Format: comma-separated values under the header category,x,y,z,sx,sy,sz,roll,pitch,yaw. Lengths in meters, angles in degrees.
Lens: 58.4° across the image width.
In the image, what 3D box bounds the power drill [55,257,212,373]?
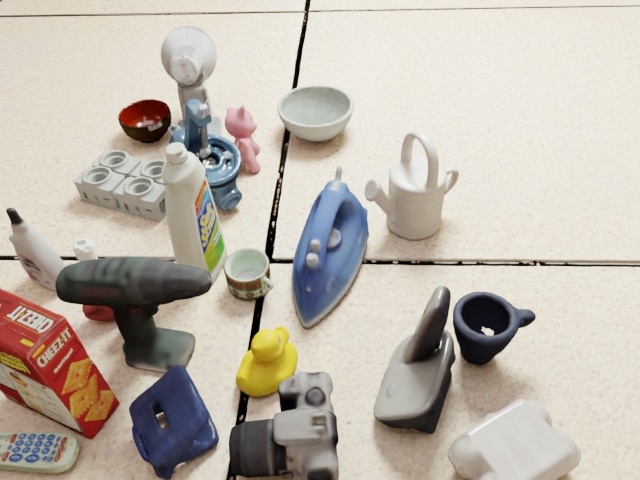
category,x,y,z,sx,sy,sz,roll,pitch,yaw
power drill,-0.245,0.100,0.810,0.229,0.209,0.075,6,47,9

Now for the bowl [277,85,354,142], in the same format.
category,x,y,z,sx,sy,sz,roll,pitch,yaw
bowl,-0.008,-0.264,1.245,0.167,0.075,0.167,-1,46,2

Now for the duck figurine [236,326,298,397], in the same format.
category,x,y,z,sx,sy,sz,roll,pitch,yaw
duck figurine,-0.079,0.167,0.822,0.077,0.086,0.105,31,55,29

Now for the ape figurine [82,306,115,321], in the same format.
category,x,y,z,sx,sy,sz,roll,pitch,yaw
ape figurine,-0.351,0.084,0.913,0.076,0.092,0.078,22,51,23

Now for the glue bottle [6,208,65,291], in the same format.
category,x,y,z,sx,sy,sz,roll,pitch,yaw
glue bottle,-0.469,0.012,0.933,0.078,0.173,0.037,15,49,18

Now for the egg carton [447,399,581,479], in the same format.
category,x,y,z,sx,sy,sz,roll,pitch,yaw
egg carton,0.242,0.268,0.718,0.150,0.069,0.107,-24,49,-19

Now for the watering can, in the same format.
category,x,y,z,sx,sy,sz,roll,pitch,yaw
watering can,0.163,-0.097,0.990,0.100,0.194,0.173,34,56,31

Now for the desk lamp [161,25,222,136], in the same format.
category,x,y,z,sx,sy,sz,roll,pitch,yaw
desk lamp,-0.269,-0.322,1.218,0.118,0.214,0.203,-8,46,-5

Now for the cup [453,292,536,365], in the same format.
category,x,y,z,sx,sy,sz,roll,pitch,yaw
cup,0.246,0.135,0.830,0.118,0.095,0.091,-6,46,-3

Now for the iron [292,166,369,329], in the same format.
category,x,y,z,sx,sy,sz,roll,pitch,yaw
iron,0.009,0.003,0.938,0.118,0.141,0.258,8,47,11

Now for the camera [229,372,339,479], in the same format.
category,x,y,z,sx,sy,sz,roll,pitch,yaw
camera,-0.046,0.244,0.735,0.137,0.101,0.143,-5,46,-2

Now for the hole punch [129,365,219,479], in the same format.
category,x,y,z,sx,sy,sz,roll,pitch,yaw
hole punch,-0.198,0.238,0.756,0.101,0.091,0.108,-25,50,-20

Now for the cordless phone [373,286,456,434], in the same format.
category,x,y,z,sx,sy,sz,roll,pitch,yaw
cordless phone,0.130,0.156,0.753,0.094,0.185,0.148,12,48,15

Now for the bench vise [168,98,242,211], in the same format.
category,x,y,z,sx,sy,sz,roll,pitch,yaw
bench vise,-0.238,-0.176,1.070,0.206,0.220,0.122,24,52,24

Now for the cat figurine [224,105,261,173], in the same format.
category,x,y,z,sx,sy,sz,roll,pitch,yaw
cat figurine,-0.161,-0.218,1.178,0.067,0.118,0.127,-7,46,-3
